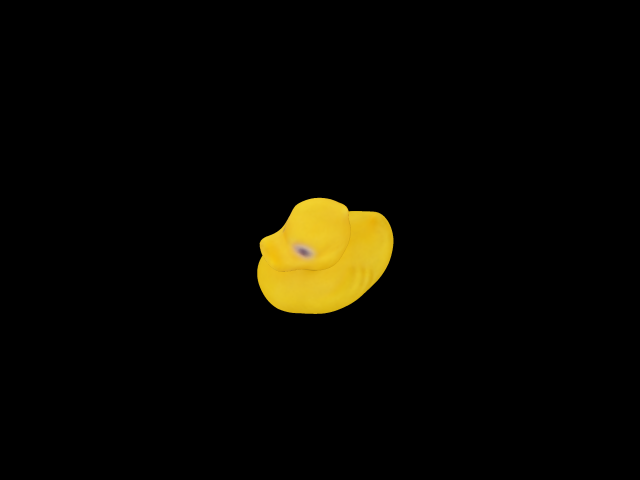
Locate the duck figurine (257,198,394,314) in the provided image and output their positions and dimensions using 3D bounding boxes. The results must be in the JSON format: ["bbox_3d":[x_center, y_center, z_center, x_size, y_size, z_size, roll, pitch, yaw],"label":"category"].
[{"bbox_3d":[0.004,0.001,0.400,0.104,0.086,0.077,-22,65,-10],"label":"duck figurine"}]
